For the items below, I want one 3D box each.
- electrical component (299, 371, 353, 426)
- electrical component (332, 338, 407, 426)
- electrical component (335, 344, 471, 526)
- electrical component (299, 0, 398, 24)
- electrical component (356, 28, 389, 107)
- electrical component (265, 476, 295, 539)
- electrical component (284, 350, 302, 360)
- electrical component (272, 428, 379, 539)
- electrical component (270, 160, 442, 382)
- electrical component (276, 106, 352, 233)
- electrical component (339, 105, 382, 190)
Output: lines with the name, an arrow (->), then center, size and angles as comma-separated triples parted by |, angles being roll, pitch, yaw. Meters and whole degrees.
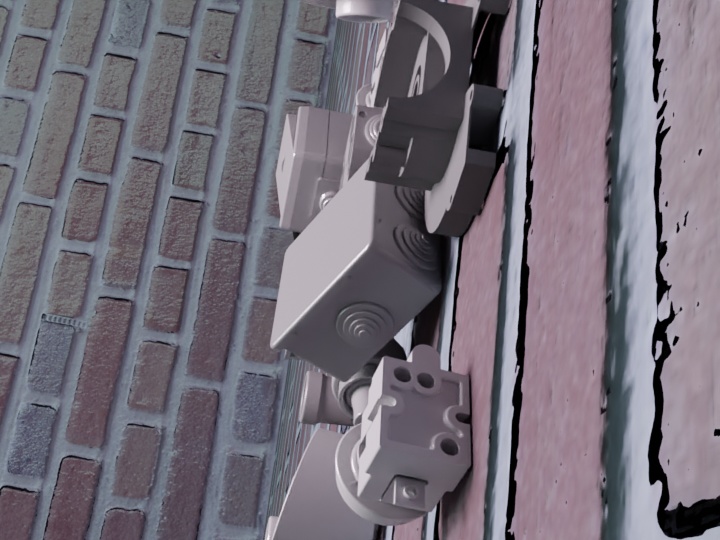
electrical component -> -0.020, 0.099, 0.817 | 0.040, 0.046, 0.040 | -171, 90, -85
electrical component -> 0.005, 0.065, 0.600 | 0.062, 0.043, 0.043 | -89, 10, -55
electrical component -> 0.018, 0.073, 0.439 | 0.066, 0.048, 0.055 | -86, 14, -44
electrical component -> 0.005, -0.209, 0.768 | 0.108, 0.108, 0.060 | -128, 42, -83
electrical component -> 0.025, -0.118, 0.700 | 0.055, 0.048, 0.066 | 114, 165, -45
electrical component -> -0.035, 0.192, 0.733 | 0.108, 0.060, 0.108 | -171, 90, -85
electrical component -> -0.022, -0.018, 0.973 | 0.105, 0.060, 0.186 | 110, 168, -66
electrical component -> -0.022, 0.145, 0.644 | 0.099, 0.064, 0.099 | -171, 90, -85
electrical component -> 0.000, 0.000, 0.576 | 0.099, 0.048, 0.099 | -46, 23, 30
electrical component -> -0.027, -0.066, 0.748 | 0.096, 0.061, 0.061 | -90, 11, -58
electrical component -> 0.016, -0.060, 0.657 | 0.080, 0.051, 0.080 | -171, 90, -85
